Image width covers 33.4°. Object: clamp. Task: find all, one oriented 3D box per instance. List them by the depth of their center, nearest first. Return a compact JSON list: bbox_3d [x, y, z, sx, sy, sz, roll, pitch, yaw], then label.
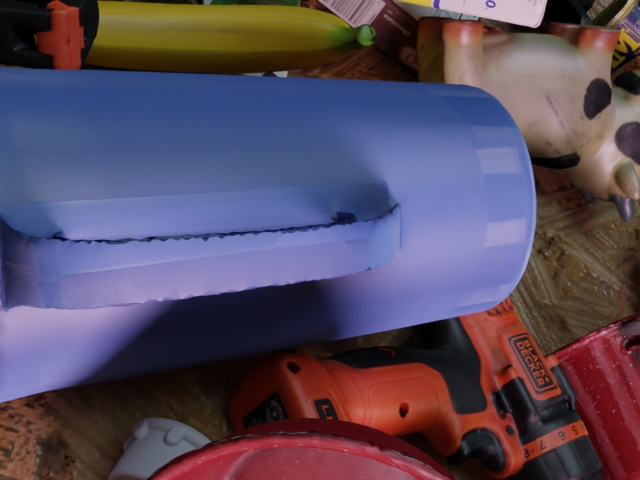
[{"bbox_3d":[-0.151,-0.114,0.506,0.172,0.039,0.120,25,39,35],"label":"clamp"},{"bbox_3d":[0.172,-0.202,0.836,0.165,0.036,0.209,43,29,21],"label":"clamp"}]

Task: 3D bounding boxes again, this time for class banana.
[{"bbox_3d":[-0.069,-0.115,0.586,0.198,0.069,0.037,0,83,2],"label":"banana"}]

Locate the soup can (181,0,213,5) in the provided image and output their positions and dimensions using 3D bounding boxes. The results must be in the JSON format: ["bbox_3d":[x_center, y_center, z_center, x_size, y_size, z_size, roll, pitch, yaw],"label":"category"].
[{"bbox_3d":[-0.102,-0.184,0.617,0.102,0.069,0.068,22,45,-1],"label":"soup can"}]

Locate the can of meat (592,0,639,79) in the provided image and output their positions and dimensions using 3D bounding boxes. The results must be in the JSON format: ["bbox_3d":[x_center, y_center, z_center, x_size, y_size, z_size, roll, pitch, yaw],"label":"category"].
[{"bbox_3d":[0.232,-0.128,0.805,0.084,0.102,0.057,40,42,-5],"label":"can of meat"}]

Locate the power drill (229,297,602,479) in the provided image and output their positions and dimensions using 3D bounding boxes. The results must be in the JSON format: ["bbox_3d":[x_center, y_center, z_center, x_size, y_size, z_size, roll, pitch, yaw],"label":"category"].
[{"bbox_3d":[0.060,0.107,0.527,0.187,0.057,0.184,-7,62,-41],"label":"power drill"}]

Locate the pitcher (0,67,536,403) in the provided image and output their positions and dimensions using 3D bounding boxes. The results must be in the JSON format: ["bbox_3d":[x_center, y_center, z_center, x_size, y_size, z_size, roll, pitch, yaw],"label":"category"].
[{"bbox_3d":[-0.029,-0.008,0.450,0.242,0.145,0.149,-5,54,-23],"label":"pitcher"}]

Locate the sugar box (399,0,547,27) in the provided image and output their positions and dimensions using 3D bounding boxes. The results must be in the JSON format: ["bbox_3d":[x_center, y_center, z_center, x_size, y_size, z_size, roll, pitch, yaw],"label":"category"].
[{"bbox_3d":[0.054,-0.172,0.661,0.176,0.048,0.093,15,21,6],"label":"sugar box"}]

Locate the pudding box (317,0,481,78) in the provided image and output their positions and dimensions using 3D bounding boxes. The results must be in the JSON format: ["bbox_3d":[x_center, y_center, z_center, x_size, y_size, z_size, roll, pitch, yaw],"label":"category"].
[{"bbox_3d":[0.059,-0.171,0.761,0.113,0.039,0.090,38,40,-8],"label":"pudding box"}]

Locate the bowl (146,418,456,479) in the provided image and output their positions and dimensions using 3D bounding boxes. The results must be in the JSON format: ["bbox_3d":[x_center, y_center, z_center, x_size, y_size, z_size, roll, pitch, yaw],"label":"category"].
[{"bbox_3d":[0.000,0.124,0.407,0.162,0.162,0.055,33,26,-9],"label":"bowl"}]

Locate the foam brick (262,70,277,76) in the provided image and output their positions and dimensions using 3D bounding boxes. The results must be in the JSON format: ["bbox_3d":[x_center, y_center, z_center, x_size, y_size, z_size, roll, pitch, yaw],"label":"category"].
[{"bbox_3d":[-0.037,-0.043,0.579,0.051,0.053,0.078,39,44,-3],"label":"foam brick"}]

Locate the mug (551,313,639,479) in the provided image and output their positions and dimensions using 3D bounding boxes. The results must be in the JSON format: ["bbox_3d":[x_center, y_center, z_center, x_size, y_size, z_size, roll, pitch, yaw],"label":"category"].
[{"bbox_3d":[0.178,0.088,0.587,0.093,0.117,0.081,-19,71,-12],"label":"mug"}]
